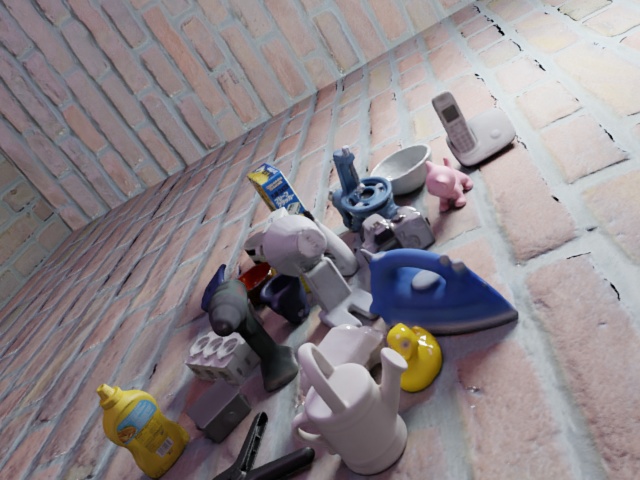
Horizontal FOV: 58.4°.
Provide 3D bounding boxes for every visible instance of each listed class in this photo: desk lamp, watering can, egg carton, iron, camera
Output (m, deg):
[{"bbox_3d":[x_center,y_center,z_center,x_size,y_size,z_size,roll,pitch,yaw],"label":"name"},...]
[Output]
[{"bbox_3d":[-0.003,0.053,1.085,0.118,0.214,0.202,-40,24,-14],"label":"desk lamp"},{"bbox_3d":[0.036,0.208,0.764,0.173,0.194,0.100,-40,25,-14],"label":"watering can"},{"bbox_3d":[0.038,0.202,0.931,0.107,0.069,0.150,-4,37,49],"label":"egg carton"},{"bbox_3d":[0.178,0.065,0.922,0.257,0.142,0.119,-4,37,49],"label":"iron"},{"bbox_3d":[0.138,-0.018,1.182,0.143,0.101,0.136,-34,24,-2],"label":"camera"}]

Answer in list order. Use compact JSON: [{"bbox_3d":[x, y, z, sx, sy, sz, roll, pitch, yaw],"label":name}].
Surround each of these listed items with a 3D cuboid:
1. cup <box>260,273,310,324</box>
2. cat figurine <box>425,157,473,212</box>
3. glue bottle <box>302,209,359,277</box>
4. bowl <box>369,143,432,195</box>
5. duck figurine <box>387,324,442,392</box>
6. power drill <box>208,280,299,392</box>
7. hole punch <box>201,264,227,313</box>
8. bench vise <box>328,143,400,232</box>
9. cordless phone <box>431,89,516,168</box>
[{"bbox_3d":[-0.063,0.131,1.164,0.091,0.095,0.117,-26,25,17],"label":"cup"},{"bbox_3d":[0.264,-0.128,1.211,0.067,0.118,0.128,-15,30,36],"label":"cat figurine"},{"bbox_3d":[0.011,0.004,1.212,0.078,0.173,0.037,-11,33,42],"label":"glue bottle"},{"bbox_3d":[0.208,-0.160,1.398,0.167,0.075,0.167,-28,24,14],"label":"bowl"},{"bbox_3d":[0.134,0.163,0.862,0.077,0.086,0.105,-17,29,34],"label":"duck figurine"},{"bbox_3d":[-0.126,0.168,1.031,0.075,0.209,0.229,-34,24,0],"label":"power drill"},{"bbox_3d":[-0.254,0.128,1.417,0.101,0.091,0.108,-30,24,8],"label":"hole punch"},{"bbox_3d":[0.067,-0.112,1.303,0.206,0.220,0.122,-11,33,42],"label":"bench vise"},{"bbox_3d":[0.344,-0.273,1.300,0.147,0.185,0.094,-32,24,5],"label":"cordless phone"}]
